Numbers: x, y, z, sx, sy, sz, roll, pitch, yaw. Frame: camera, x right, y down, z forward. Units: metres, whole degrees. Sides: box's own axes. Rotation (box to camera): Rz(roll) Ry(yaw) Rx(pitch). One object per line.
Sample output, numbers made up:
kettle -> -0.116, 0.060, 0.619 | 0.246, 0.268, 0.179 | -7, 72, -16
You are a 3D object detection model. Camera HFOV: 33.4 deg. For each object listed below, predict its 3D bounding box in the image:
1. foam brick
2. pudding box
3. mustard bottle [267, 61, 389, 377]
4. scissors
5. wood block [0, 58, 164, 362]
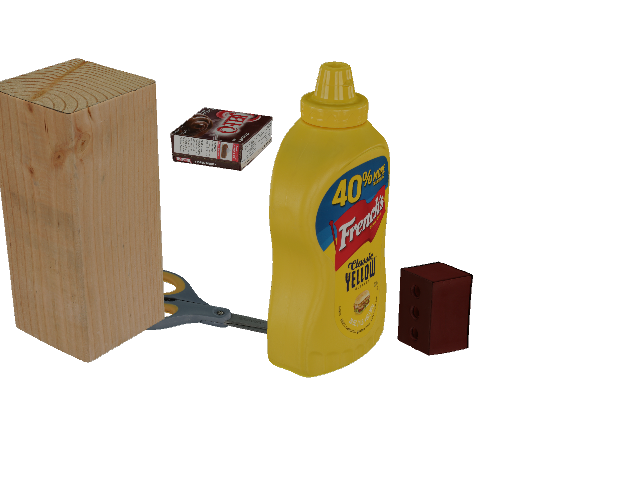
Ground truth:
foam brick -> 0.112, 0.066, 1.045 | 0.051, 0.078, 0.053 | -10, 19, -33
pudding box -> -0.115, -0.121, 1.264 | 0.090, 0.039, 0.113 | 8, 27, 13
mustard bottle -> 0.007, -0.017, 0.670 | 0.058, 0.192, 0.096 | 18, 29, 34
scissors -> -0.103, 0.062, 1.028 | 0.201, 0.016, 0.096 | 3, 33, -4
wood block -> -0.185, -0.024, 0.830 | 0.090, 0.206, 0.090 | 20, 32, 31
